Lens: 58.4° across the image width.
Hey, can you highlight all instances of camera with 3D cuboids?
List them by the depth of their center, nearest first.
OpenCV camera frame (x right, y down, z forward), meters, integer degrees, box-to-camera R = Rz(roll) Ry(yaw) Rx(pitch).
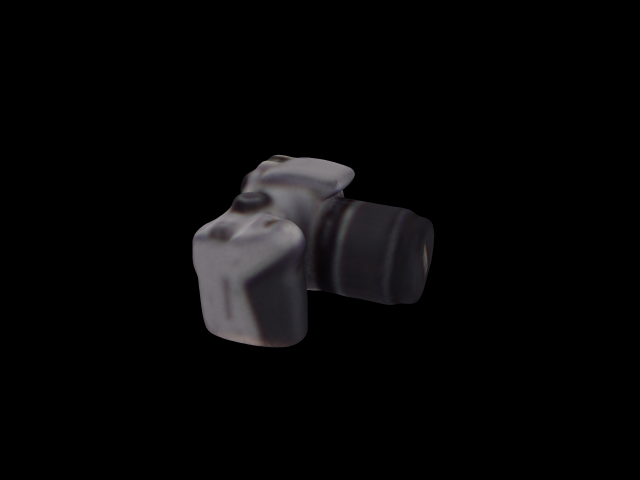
[{"bbox_3d":[0.004,0.001,0.400,0.136,0.101,0.143,10,28,21],"label":"camera"}]
